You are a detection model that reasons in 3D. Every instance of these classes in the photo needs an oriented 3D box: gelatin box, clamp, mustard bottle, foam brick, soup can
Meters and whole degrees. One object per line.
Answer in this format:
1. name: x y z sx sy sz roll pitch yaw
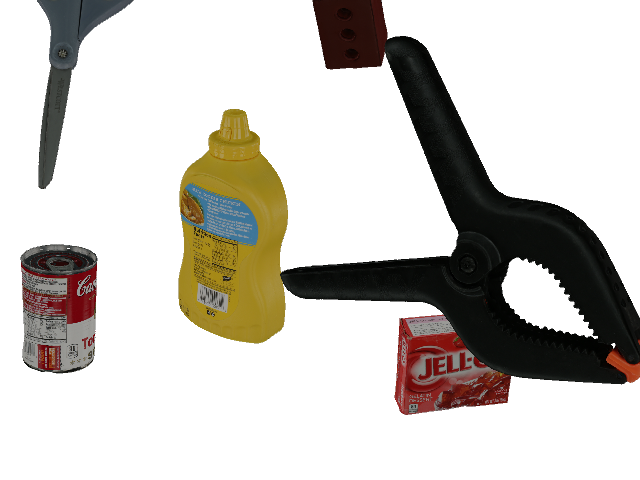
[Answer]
1. gelatin box: 0.104 0.094 0.826 0.089 0.073 0.030 -5 29 -11
2. clamp: 0.084 -0.001 0.561 0.210 0.165 0.036 29 25 25
3. mustard bottle: -0.072 -0.015 0.878 0.096 0.192 0.058 20 31 30
4. foam brick: 0.027 -0.197 0.944 0.053 0.051 0.078 -1 -42 13
5. soup can: -0.241 0.063 0.982 0.068 0.102 0.068 5 19 -2

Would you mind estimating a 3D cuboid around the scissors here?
1. scissors: -0.162 -0.138 0.749 0.096 0.202 0.016 -9 -12 -10
